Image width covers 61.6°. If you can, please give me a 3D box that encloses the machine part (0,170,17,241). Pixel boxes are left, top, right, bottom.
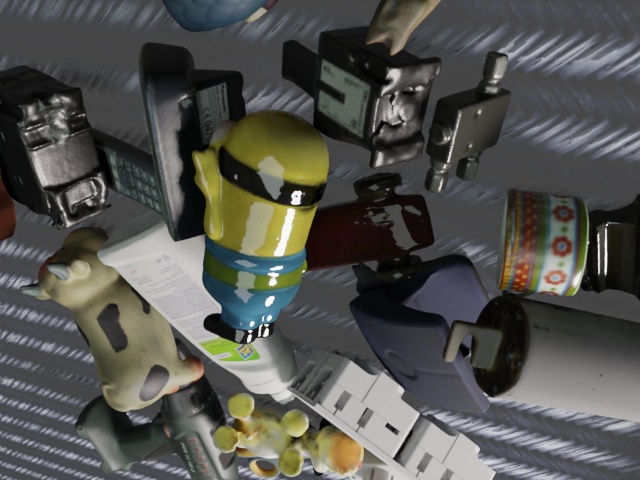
[{"bbox_3d":[-0.347,-0.069,0.499,0.180,0.056,0.179,29,134,35],"label":"machine part"}]

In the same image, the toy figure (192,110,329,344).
[{"bbox_3d":[-0.043,-0.008,0.408,0.089,0.082,0.180,11,107,10],"label":"toy figure"}]

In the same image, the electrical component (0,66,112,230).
[{"bbox_3d":[-0.250,-0.085,0.469,0.134,0.058,0.114,24,130,35],"label":"electrical component"}]

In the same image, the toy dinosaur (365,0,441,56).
[{"bbox_3d":[0.135,-0.281,0.187,0.198,0.105,0.471,35,124,-2],"label":"toy dinosaur"}]

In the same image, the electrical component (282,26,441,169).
[{"bbox_3d":[0.023,-0.108,0.378,0.119,0.048,0.074,41,138,42],"label":"electrical component"}]

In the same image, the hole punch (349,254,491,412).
[{"bbox_3d":[0.090,0.087,0.474,0.116,0.092,0.142,-16,121,33],"label":"hole punch"}]

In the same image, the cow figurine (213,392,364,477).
[{"bbox_3d":[-0.030,0.232,0.626,0.167,0.068,0.098,14,163,13],"label":"cow figurine"}]

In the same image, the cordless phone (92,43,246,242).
[{"bbox_3d":[-0.153,-0.093,0.448,0.184,0.089,0.146,22,132,28],"label":"cordless phone"}]

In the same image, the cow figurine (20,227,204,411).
[{"bbox_3d":[-0.213,0.078,0.548,0.085,0.127,0.195,-28,82,30],"label":"cow figurine"}]

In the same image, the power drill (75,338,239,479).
[{"bbox_3d":[-0.213,0.232,0.698,0.207,0.086,0.231,-15,110,21],"label":"power drill"}]

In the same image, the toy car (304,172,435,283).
[{"bbox_3d":[-0.001,-0.001,0.464,0.202,0.053,0.089,-12,99,26],"label":"toy car"}]

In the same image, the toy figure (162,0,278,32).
[{"bbox_3d":[-0.033,-0.185,0.343,0.155,0.064,0.058,-16,80,24],"label":"toy figure"}]

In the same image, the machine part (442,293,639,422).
[{"bbox_3d":[0.208,0.093,0.409,0.243,0.079,0.079,13,130,-11],"label":"machine part"}]

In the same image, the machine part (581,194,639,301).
[{"bbox_3d":[0.264,0.007,0.384,0.139,0.039,0.084,-1,118,23],"label":"machine part"}]

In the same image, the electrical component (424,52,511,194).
[{"bbox_3d":[0.099,-0.079,0.365,0.021,0.063,0.093,39,136,35],"label":"electrical component"}]
